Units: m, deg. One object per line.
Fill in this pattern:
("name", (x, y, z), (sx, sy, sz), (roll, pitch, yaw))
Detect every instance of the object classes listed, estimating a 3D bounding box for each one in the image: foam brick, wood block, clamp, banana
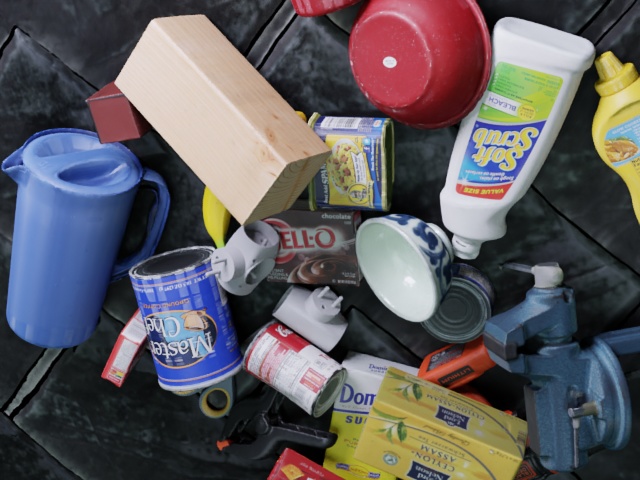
("foam brick", (-0.208, -0.143, 1.155), (0.053, 0.078, 0.051), (-7, 114, 22))
("wood block", (-0.099, -0.126, 1.087), (0.206, 0.090, 0.091), (47, 122, 13))
("clamp", (-0.054, 0.226, 1.291), (0.172, 0.039, 0.120), (-43, 63, 32))
("banana", (-0.082, -0.074, 1.171), (0.069, 0.037, 0.198), (35, 118, 8))

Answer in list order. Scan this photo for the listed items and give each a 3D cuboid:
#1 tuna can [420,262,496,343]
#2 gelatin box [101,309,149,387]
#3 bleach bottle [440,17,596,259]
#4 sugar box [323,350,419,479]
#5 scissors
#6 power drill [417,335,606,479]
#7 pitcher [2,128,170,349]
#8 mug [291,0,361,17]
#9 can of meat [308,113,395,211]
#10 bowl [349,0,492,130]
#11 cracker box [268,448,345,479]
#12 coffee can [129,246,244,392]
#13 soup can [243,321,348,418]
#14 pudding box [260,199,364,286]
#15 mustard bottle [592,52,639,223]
("tuna can", (0.149, 0.070, 1.174), (0.086, 0.033, 0.086), (7, 117, 14))
("gelatin box", (-0.222, 0.122, 1.280), (0.030, 0.089, 0.073), (29, 120, -1))
("bleach bottle", (0.187, -0.089, 1.071), (0.102, 0.068, 0.251), (20, 121, 11))
("sugar box", (0.059, 0.224, 1.269), (0.093, 0.048, 0.176), (14, 119, 11))
("scissors", (-0.097, 0.159, 1.302), (0.202, 0.016, 0.096), (-24, 107, 25))
("power drill", (0.211, 0.192, 1.201), (0.185, 0.057, 0.187), (-29, 104, 27))
("pitcher", (-0.281, 0.005, 1.229), (0.149, 0.144, 0.243), (30, 124, 15))
("mug", (0.013, -0.272, 1.028), (0.117, 0.093, 0.081), (-26, 115, -11))
("can of meat", (0.033, -0.081, 1.124), (0.084, 0.057, 0.102), (4, 116, 13))
("bowl", (0.083, -0.179, 1.030), (0.162, 0.055, 0.162), (18, 119, 35))
("cracker box", (-0.010, 0.361, 1.309), (0.164, 0.072, 0.214), (28, 138, 2))
("coffee can", (-0.152, 0.089, 1.226), (0.103, 0.102, 0.140), (-7, 106, 20))
("soup can", (-0.028, 0.148, 1.216), (0.102, 0.068, 0.069), (32, 121, 21))
("pudding box", (-0.008, 0.002, 1.186), (0.114, 0.039, 0.090), (2, 115, 16))
("mustard bottle", (0.319, -0.096, 1.029), (0.096, 0.058, 0.191), (-28, 105, 25))
